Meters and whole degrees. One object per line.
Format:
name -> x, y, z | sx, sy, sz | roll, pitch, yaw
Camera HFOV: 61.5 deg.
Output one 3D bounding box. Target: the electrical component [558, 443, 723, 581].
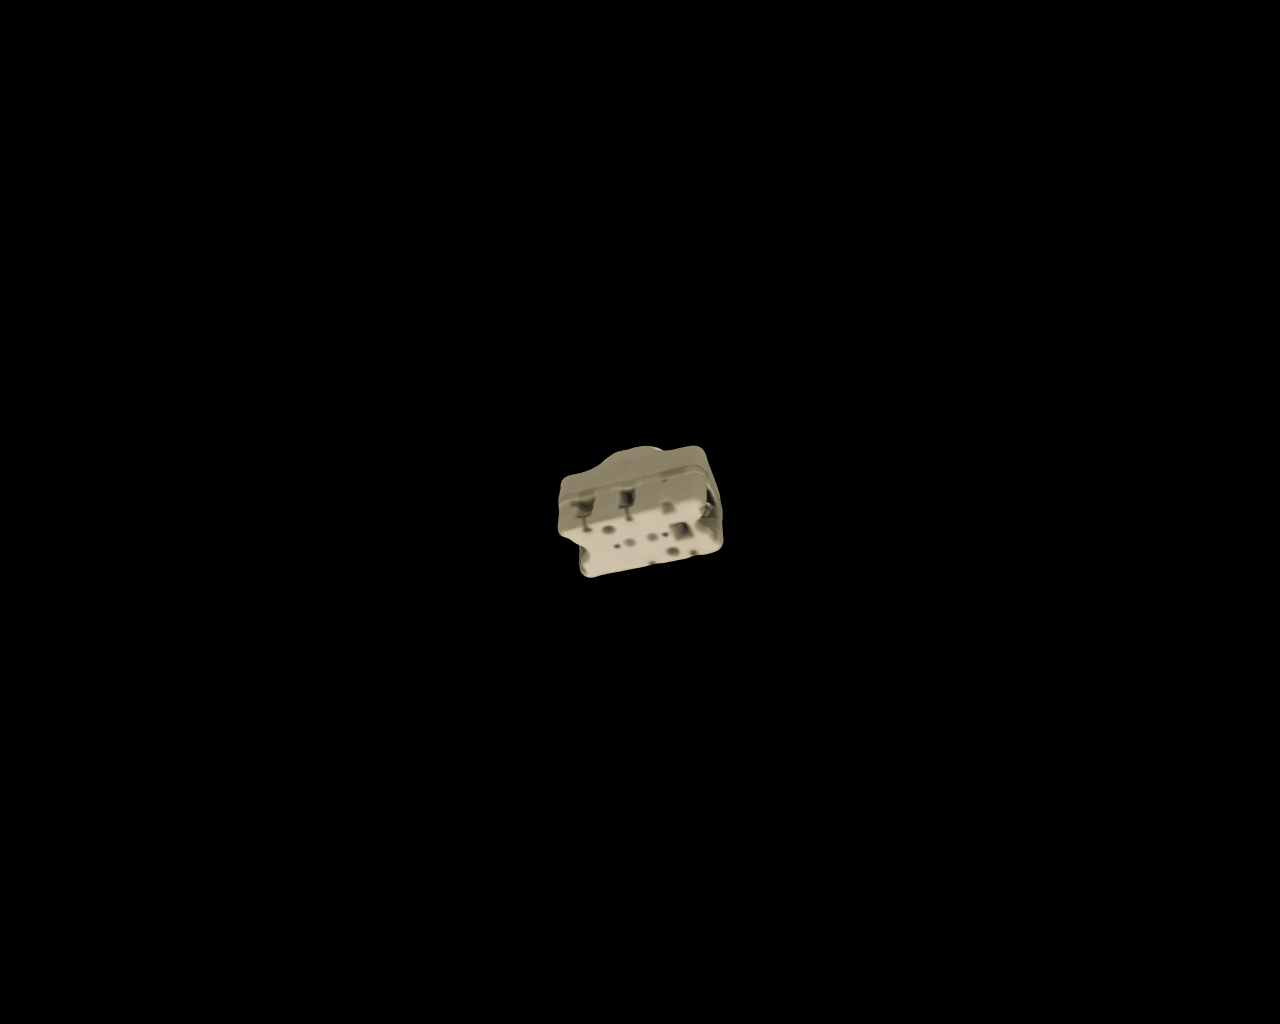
electrical component -> 0.001, -0.003, 0.650 | 0.089, 0.056, 0.050 | -13, -47, 12
